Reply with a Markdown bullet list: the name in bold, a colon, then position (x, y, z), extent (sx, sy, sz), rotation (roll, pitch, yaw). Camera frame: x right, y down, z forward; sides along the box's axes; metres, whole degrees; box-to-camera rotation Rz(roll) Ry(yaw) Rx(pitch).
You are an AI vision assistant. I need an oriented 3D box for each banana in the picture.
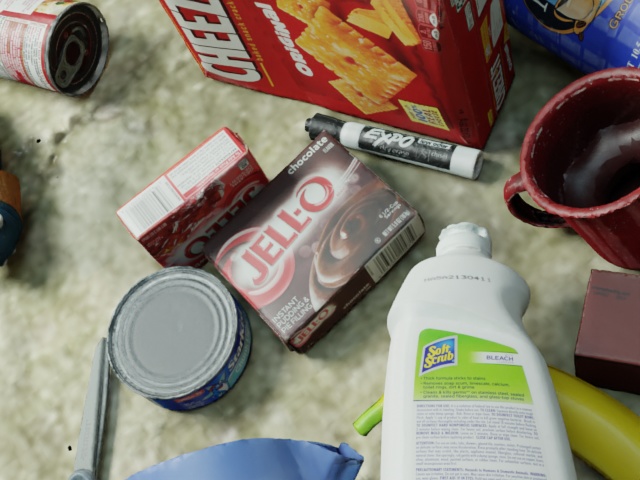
- **banana**: position (0.119, 0.102, 0.583), extent (0.198, 0.037, 0.069), rotation (14, 86, 23)

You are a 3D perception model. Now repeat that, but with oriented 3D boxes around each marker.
- **marker**: position (0.045, -0.062, 0.687), extent (0.121, 0.020, 0.020), rotation (16, 72, 22)

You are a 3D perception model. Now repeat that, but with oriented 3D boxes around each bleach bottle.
- **bleach bottle**: position (0.082, 0.098, 0.525), extent (0.102, 0.068, 0.250), rotation (3, 52, 2)

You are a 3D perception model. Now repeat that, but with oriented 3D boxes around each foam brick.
- **foam brick**: position (0.181, 0.053, 0.576), extent (0.078, 0.051, 0.053), rotation (9, 68, 20)

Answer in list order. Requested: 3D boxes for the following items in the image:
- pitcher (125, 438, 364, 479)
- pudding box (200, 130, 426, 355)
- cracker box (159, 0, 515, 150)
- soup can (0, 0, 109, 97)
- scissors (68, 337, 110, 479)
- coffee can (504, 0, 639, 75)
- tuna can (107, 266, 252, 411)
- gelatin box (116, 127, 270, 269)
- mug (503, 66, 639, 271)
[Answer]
- **pitcher**: position (-0.029, 0.230, 0.524), extent (0.145, 0.149, 0.243), rotation (-10, 65, -12)
- **pudding box**: position (-0.004, 0.001, 0.662), extent (0.113, 0.039, 0.090), rotation (-43, 62, -5)
- **cracker box**: position (0.003, -0.144, 0.656), extent (0.214, 0.164, 0.072), rotation (17, 70, 23)
- **soup can**: position (-0.215, -0.148, 0.777), extent (0.102, 0.068, 0.068), rotation (16, 72, 23)
- **scissors**: position (-0.161, 0.163, 0.650), extent (0.096, 0.016, 0.202), rotation (-17, 62, 9)
- **coffee can**: position (0.175, -0.151, 0.641), extent (0.103, 0.102, 0.140), rotation (-45, 62, -6)
- **tuna can**: position (-0.086, 0.062, 0.663), extent (0.086, 0.033, 0.086), rotation (-7, 65, 14)
- **gelatin box**: position (-0.074, -0.021, 0.674), extent (0.089, 0.073, 0.030), rotation (-38, 63, -4)
- **mug**: position (0.161, -0.031, 0.596), extent (0.117, 0.081, 0.093), rotation (-19, 51, 31)
